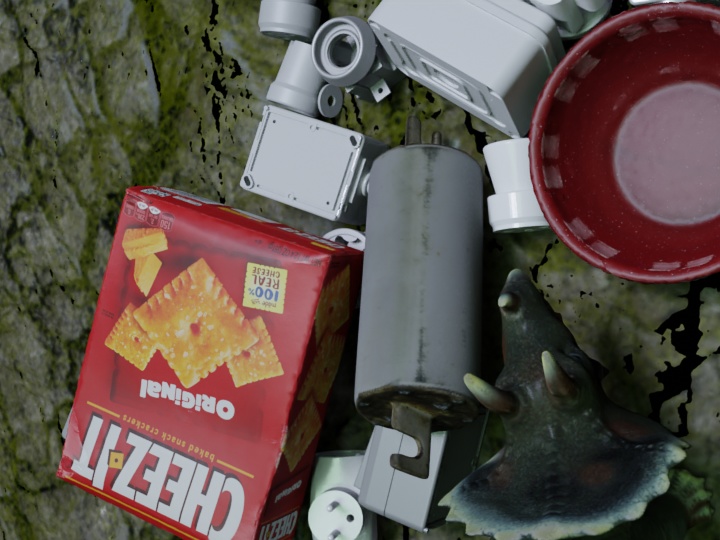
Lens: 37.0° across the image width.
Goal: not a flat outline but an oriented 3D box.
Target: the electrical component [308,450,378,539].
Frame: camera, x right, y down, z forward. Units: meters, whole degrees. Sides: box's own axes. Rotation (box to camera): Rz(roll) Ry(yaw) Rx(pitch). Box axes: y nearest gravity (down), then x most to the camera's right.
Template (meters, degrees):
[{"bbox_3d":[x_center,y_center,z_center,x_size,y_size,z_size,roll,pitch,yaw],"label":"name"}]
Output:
[{"bbox_3d":[-0.013,0.165,0.732,0.043,0.079,0.077,-3,87,9],"label":"electrical component"}]

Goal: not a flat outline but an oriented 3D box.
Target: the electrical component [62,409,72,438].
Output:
[{"bbox_3d":[-0.189,0.120,0.847,0.096,0.061,0.061,31,104,28],"label":"electrical component"}]

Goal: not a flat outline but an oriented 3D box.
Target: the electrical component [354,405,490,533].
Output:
[{"bbox_3d":[0.042,0.114,0.710,0.061,0.062,0.096,17,97,30],"label":"electrical component"}]

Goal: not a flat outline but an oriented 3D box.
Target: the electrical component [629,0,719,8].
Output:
[{"bbox_3d":[0.203,-0.198,0.629,0.100,0.048,0.099,-2,89,32],"label":"electrical component"}]

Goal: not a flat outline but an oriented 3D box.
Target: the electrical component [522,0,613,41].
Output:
[{"bbox_3d":[0.124,-0.178,0.665,0.078,0.057,0.058,36,91,30],"label":"electrical component"}]

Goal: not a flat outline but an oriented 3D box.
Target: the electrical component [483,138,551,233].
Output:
[{"bbox_3d":[0.103,-0.053,0.688,0.045,0.045,0.055,-6,86,30],"label":"electrical component"}]

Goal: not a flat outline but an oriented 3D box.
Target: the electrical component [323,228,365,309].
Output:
[{"bbox_3d":[0.000,0.000,0.746,0.055,0.047,0.055,-1,88,31],"label":"electrical component"}]

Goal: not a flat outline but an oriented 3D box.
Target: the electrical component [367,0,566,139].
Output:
[{"bbox_3d":[0.071,-0.143,0.686,0.113,0.078,0.057,36,87,26],"label":"electrical component"}]

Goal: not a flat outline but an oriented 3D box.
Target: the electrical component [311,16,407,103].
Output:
[{"bbox_3d":[-0.002,-0.148,0.746,0.048,0.055,0.066,-34,72,25],"label":"electrical component"}]

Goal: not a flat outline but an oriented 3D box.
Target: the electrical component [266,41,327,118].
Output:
[{"bbox_3d":[-0.042,-0.139,0.780,0.040,0.040,0.046,22,95,29],"label":"electrical component"}]

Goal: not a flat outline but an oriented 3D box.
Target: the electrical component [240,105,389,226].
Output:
[{"bbox_3d":[-0.024,-0.071,0.758,0.096,0.061,0.061,20,96,22],"label":"electrical component"}]

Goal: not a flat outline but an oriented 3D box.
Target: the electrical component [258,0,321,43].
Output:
[{"bbox_3d":[-0.049,-0.197,0.783,0.045,0.045,0.055,10,94,31],"label":"electrical component"}]
